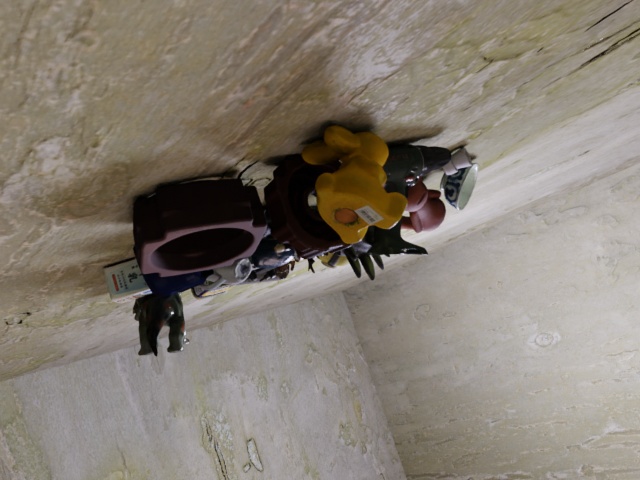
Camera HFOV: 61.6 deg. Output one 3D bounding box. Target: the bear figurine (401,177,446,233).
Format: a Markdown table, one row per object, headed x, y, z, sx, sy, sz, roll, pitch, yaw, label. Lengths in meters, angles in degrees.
| x | y | z | sx | sy | sz | roll | pitch | yaw | label |
| --- | --- | --- | --- | --- | --- | --- | --- | --- | --- |
| 0.221 | -0.092 | 1.302 | 0.132 | 0.120 | 0.195 | 22 | 176 | 45 | bear figurine |

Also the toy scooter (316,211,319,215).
| x | y | z | sx | sy | sz | roll | pitch | yaw | label |
| --- | --- | --- | --- | --- | --- | --- | --- | --- | --- |
| 0.050 | -0.026 | 1.320 | 0.135 | 0.075 | 0.183 | -35 | 138 | -18 | toy scooter |

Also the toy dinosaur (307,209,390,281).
| x | y | z | sx | sy | sz | roll | pitch | yaw | label |
| --- | --- | --- | --- | --- | --- | --- | --- | --- | --- |
| 0.064 | -0.015 | 1.098 | 0.105 | 0.199 | 0.471 | -54 | 160 | 26 | toy dinosaur |

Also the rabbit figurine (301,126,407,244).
| x | y | z | sx | sy | sz | roll | pitch | yaw | label |
| --- | --- | --- | --- | --- | --- | --- | --- | --- | --- |
| 0.050 | -0.104 | 0.830 | 0.162 | 0.173 | 0.122 | 34 | 144 | -17 | rabbit figurine |

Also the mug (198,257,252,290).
| x | y | z | sx | sy | sz | roll | pitch | yaw | label |
| --- | --- | --- | --- | --- | --- | --- | --- | --- | --- |
| -0.203 | 0.058 | 1.108 | 0.107 | 0.080 | 0.109 | 8 | -137 | 36 | mug |

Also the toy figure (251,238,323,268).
| x | y | z | sx | sy | sz | roll | pitch | yaw | label |
| --- | --- | --- | --- | --- | --- | --- | --- | --- | --- |
| -0.060 | 0.021 | 1.082 | 0.154 | 0.057 | 0.064 | -10 | -170 | -22 | toy figure |

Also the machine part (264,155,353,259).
| x | y | z | sx | sy | sz | roll | pitch | yaw | label |
| --- | --- | --- | --- | --- | --- | --- | --- | --- | --- |
| -0.008 | -0.056 | 0.882 | 0.179 | 0.179 | 0.056 | -11 | 171 | -37 | machine part |

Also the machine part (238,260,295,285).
| x | y | z | sx | sy | sz | roll | pitch | yaw | label |
| --- | --- | --- | --- | --- | --- | --- | --- | --- | --- |
| -0.172 | 0.078 | 1.456 | 0.243 | 0.079 | 0.079 | -10 | 175 | 29 | machine part |

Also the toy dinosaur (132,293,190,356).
| x | y | z | sx | sy | sz | roll | pitch | yaw | label |
| --- | --- | --- | --- | --- | --- | --- | --- | --- | --- |
| -0.373 | 0.166 | 1.262 | 0.131 | 0.192 | 0.405 | -9 | 176 | -20 | toy dinosaur |

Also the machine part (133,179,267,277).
| x | y | z | sx | sy | sz | roll | pitch | yaw | label |
| --- | --- | --- | --- | --- | --- | --- | --- | --- | --- |
| -0.201 | -0.019 | 0.886 | 0.201 | 0.087 | 0.201 | -8 | 159 | -22 | machine part |

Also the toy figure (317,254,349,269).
| x | y | z | sx | sy | sz | roll | pitch | yaw | label |
| --- | --- | --- | --- | --- | --- | --- | --- | --- | --- |
| -0.004 | -0.001 | 1.204 | 0.089 | 0.180 | 0.082 | -18 | -140 | 59 | toy figure |

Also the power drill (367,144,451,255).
| x | y | z | sx | sy | sz | roll | pitch | yaw | label |
| --- | --- | --- | --- | --- | --- | --- | --- | --- | --- |
| 0.154 | -0.073 | 0.985 | 0.232 | 0.207 | 0.086 | -2 | -174 | -27 | power drill |

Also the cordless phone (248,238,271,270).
| x | y | z | sx | sy | sz | roll | pitch | yaw | label |
| --- | --- | --- | --- | --- | --- | --- | --- | --- | --- |
| -0.148 | 0.024 | 1.181 | 0.147 | 0.088 | 0.184 | -16 | -179 | -10 | cordless phone |

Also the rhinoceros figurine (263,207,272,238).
| x | y | z | sx | sy | sz | roll | pitch | yaw | label |
| --- | --- | --- | --- | --- | --- | --- | --- | --- | --- |
| -0.161 | -0.024 | 1.066 | 0.190 | 0.073 | 0.112 | -15 | 180 | -31 | rhinoceros figurine |

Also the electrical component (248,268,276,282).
| x | y | z | sx | sy | sz | roll | pitch | yaw | label |
| --- | --- | --- | --- | --- | --- | --- | --- | --- | --- |
| -0.141 | 0.075 | 1.340 | 0.078 | 0.045 | 0.102 | -22 | 170 | 22 | electrical component |

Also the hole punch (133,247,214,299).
| x | y | z | sx | sy | sz | roll | pitch | yaw | label |
| --- | --- | --- | --- | --- | --- | --- | --- | --- | --- |
| -0.297 | 0.046 | 1.067 | 0.142 | 0.116 | 0.092 | -21 | 162 | 8 | hole punch |
